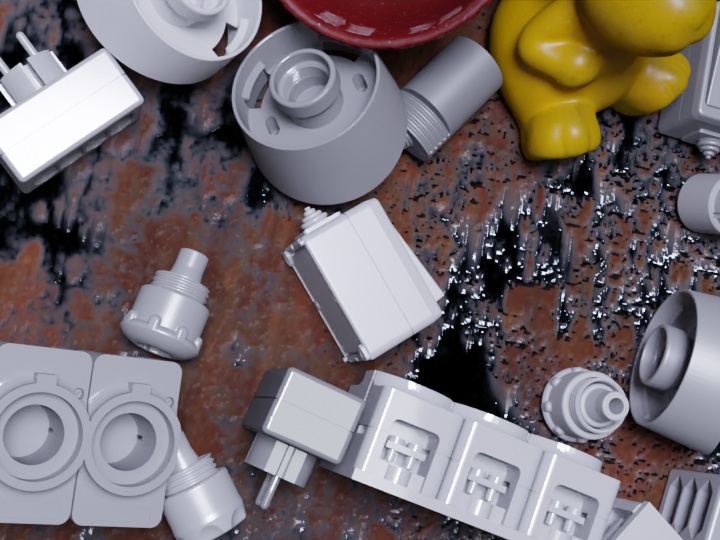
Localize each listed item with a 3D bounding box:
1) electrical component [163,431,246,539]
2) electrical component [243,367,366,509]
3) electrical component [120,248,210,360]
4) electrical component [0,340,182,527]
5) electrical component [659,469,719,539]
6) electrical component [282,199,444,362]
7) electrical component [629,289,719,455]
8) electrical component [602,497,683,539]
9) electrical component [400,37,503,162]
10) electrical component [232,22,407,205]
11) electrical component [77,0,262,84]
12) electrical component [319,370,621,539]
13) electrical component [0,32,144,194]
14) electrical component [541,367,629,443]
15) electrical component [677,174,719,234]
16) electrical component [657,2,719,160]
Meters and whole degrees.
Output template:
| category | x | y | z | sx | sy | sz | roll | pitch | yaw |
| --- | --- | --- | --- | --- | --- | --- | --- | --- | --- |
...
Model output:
| category | x | y | z | sx | sy | sz | roll | pitch | yaw |
| --- | --- | --- | --- | --- | --- | --- | --- | --- | --- |
| electrical component | -0.096 | 0.123 | 0.616 | 0.043 | 0.043 | 0.062 | -26 | 89 | -15 |
| electrical component | -0.041 | 0.099 | 0.611 | 0.047 | 0.083 | 0.075 | 26 | 78 | -10 |
| electrical component | -0.107 | 0.018 | 0.624 | 0.048 | 0.048 | 0.062 | 23 | 72 | -10 |
| electrical component | -0.177 | 0.084 | 0.566 | 0.150 | 0.062 | 0.089 | 10 | 84 | -30 |
| electrical component | 0.240 | 0.162 | 0.682 | 0.077 | 0.066 | 0.047 | 22 | 79 | -10 |
| electrical component | 0.000 | 0.000 | 0.643 | 0.061 | 0.062 | 0.096 | -30 | 92 | -15 |
| electrical component | 0.212 | 0.062 | 0.673 | 0.064 | 0.099 | 0.099 | 19 | 80 | -5 |
| electrical component | 0.141 | 0.222 | 0.654 | 0.150 | 0.062 | 0.089 | -43 | 95 | -14 |
| electrical component | 0.047 | -0.104 | 0.675 | 0.043 | 0.043 | 0.081 | 46 | 76 | -5 |
| electrical component | -0.025 | -0.096 | 0.642 | 0.099 | 0.064 | 0.099 | -6 | 65 | 13 |
| electrical component | -0.109 | -0.157 | 0.622 | 0.099 | 0.064 | 0.099 | 11 | 73 | -39 |
| electrical component | 0.063 | 0.115 | 0.631 | 0.150 | 0.089 | 0.061 | 23 | 79 | -11 |
| electrical component | -0.181 | -0.100 | 0.616 | 0.083 | 0.047 | 0.075 | -37 | 95 | -15 |
| electrical component | 0.145 | 0.084 | 0.670 | 0.048 | 0.062 | 0.048 | 2 | 84 | -14 |
| electrical component | 0.244 | -0.043 | 0.703 | 0.040 | 0.078 | 0.040 | -3 | 97 | -23 |
| electrical component | 0.245 | -0.122 | 0.717 | 0.062 | 0.061 | 0.096 | 14 | 81 | -12 |
